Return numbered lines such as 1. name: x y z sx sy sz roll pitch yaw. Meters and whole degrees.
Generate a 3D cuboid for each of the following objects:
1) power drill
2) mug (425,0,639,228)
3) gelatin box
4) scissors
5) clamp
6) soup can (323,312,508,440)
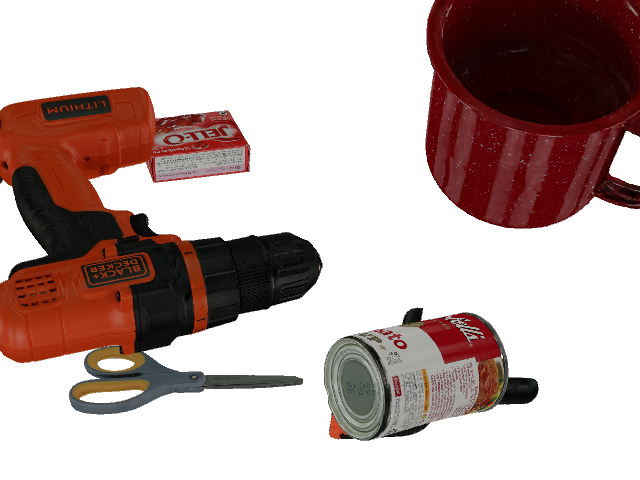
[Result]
1. power drill: -0.111 -0.016 0.631 0.184 0.057 0.188 -10 44 -20
2. mug: 0.097 -0.052 0.442 0.117 0.093 0.081 31 -26 17
3. gelatin box: -0.114 -0.085 0.953 0.089 0.030 0.073 -9 34 -16
4. scissors: -0.126 0.117 0.959 0.201 0.016 0.096 -8 31 -18
5. clamp: 0.095 0.140 1.010 0.165 0.036 0.209 26 35 32
6. soup can: 0.061 0.087 0.692 0.102 0.068 0.069 -7 4 -34
